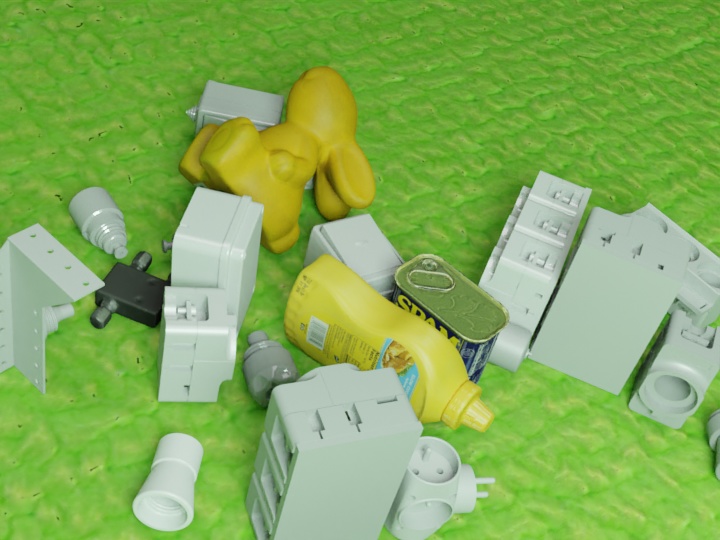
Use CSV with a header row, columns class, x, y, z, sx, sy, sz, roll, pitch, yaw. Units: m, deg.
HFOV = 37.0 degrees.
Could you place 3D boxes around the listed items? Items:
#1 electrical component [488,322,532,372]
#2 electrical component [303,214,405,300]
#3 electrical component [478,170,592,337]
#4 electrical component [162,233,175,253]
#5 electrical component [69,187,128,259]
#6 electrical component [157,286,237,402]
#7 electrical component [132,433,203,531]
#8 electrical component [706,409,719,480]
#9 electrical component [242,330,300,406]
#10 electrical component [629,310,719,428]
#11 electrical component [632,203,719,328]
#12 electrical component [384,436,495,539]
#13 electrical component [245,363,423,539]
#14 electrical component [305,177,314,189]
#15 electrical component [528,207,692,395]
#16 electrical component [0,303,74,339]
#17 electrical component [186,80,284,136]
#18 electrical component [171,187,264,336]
class,x,y,z,sx,sy,sz,roll,pitch,yaw
electrical component,0.117,0.061,0.961,0.078,0.040,0.040,23,44,8
electrical component,0.000,0.000,0.975,0.062,0.061,0.096,-15,51,-29
electrical component,0.160,-0.014,1.014,0.062,0.089,0.150,23,44,8
electrical component,-0.140,-0.025,0.976,0.078,0.040,0.040,-7,48,-22
electrical component,-0.231,-0.040,0.965,0.040,0.040,0.078,-18,53,-30
electrical component,-0.130,0.060,0.855,0.056,0.089,0.050,2,45,-14
electrical component,-0.139,0.153,0.794,0.044,0.044,0.065,12,39,-3
electrical component,0.324,0.151,0.925,0.045,0.045,0.055,11,43,-5
electrical component,-0.077,0.078,0.887,0.043,0.043,0.062,-7,47,-22
electrical component,0.276,0.090,0.940,0.050,0.089,0.055,24,44,8
electrical component,0.307,0.000,1.061,0.079,0.063,0.121,-25,56,-34
electrical component,0.063,0.165,0.812,0.079,0.077,0.044,1,45,-15
electrical component,-0.024,0.138,0.762,0.089,0.150,0.061,-7,49,-22
electrical component,-0.038,-0.103,1.089,0.061,0.035,0.035,-16,52,-33
electrical component,0.218,0.026,0.944,0.089,0.150,0.061,23,45,7
electrical component,-0.264,0.041,0.877,0.061,0.035,0.035,-21,54,-36
electrical component,-0.130,-0.144,1.085,0.096,0.061,0.061,11,43,-5
electrical component,-0.121,-0.004,0.907,0.057,0.113,0.078,13,43,2
